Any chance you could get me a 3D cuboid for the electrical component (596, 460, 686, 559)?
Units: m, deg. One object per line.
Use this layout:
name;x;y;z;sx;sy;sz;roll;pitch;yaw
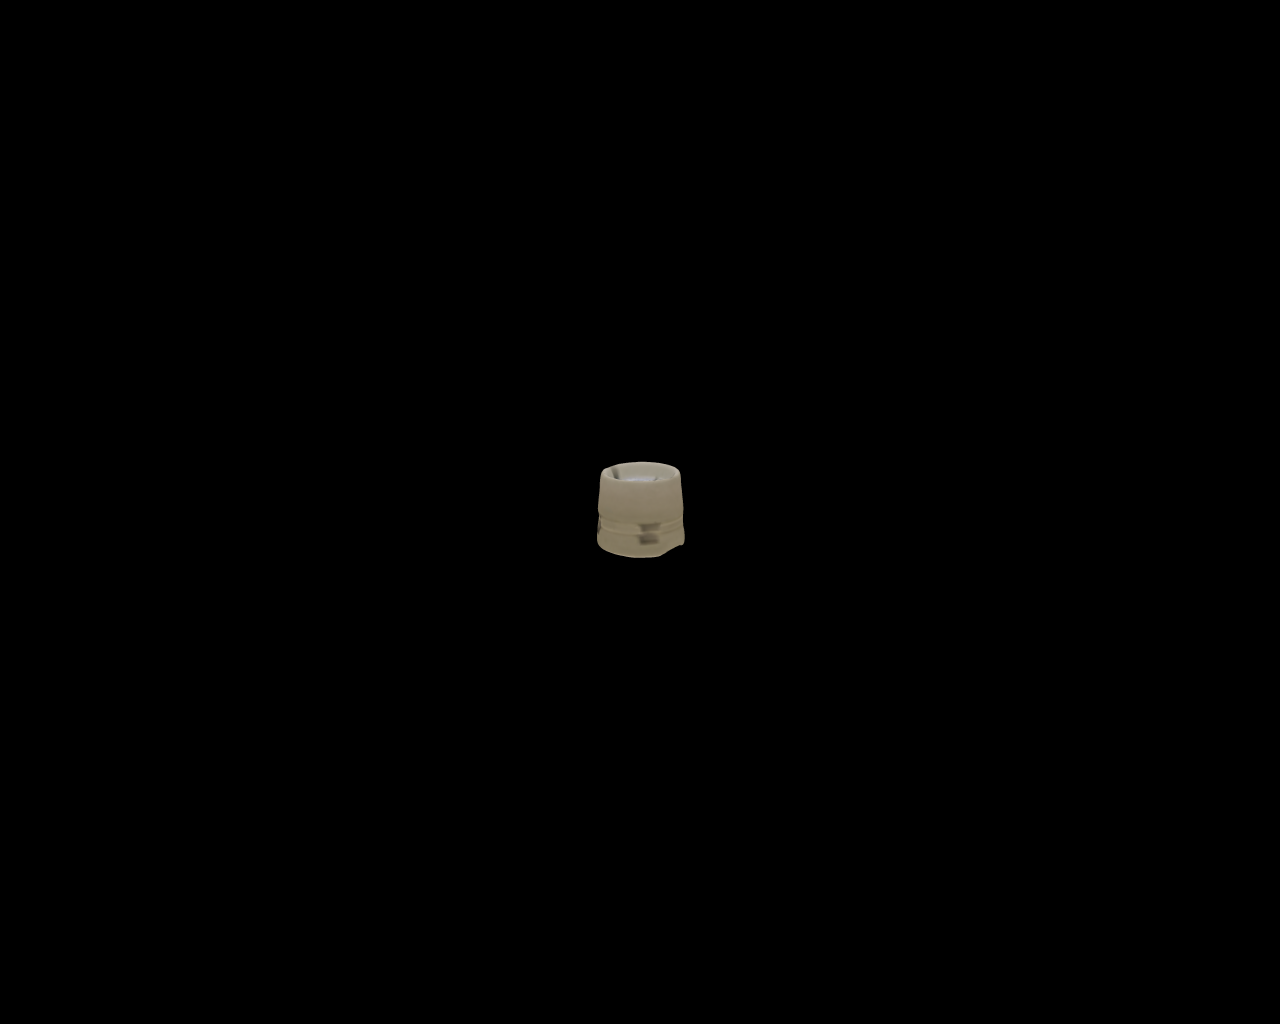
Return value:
electrical component;0.001;-0.003;0.650;0.055;0.047;0.055;0;18;0
